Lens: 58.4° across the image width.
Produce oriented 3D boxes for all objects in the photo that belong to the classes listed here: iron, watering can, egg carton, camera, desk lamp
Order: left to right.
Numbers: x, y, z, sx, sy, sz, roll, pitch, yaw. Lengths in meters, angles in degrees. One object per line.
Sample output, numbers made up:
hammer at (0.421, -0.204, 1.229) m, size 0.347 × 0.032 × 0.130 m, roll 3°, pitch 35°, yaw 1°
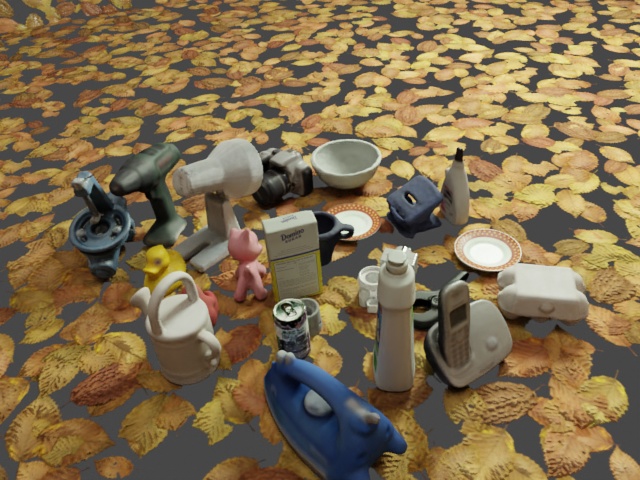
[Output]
watering can at (-0.232, 0.132, 0.914) m, size 0.172 × 0.194 × 0.101 m, roll 5°, pitch 40°, yaw 12°
desk lamp at (-0.210, -0.079, 1.159) m, size 0.117 × 0.214 × 0.204 m, roll 24°, pitch 47°, yaw 31°
camera at (-0.107, -0.151, 1.329) m, size 0.142 × 0.101 × 0.137 m, roll 26°, pitch 48°, yaw 32°
iron at (-0.003, 0.228, 0.816) m, size 0.257 × 0.142 × 0.119 m, roll 29°, pitch 50°, yaw 35°
egg carton at (0.387, 0.096, 1.001) m, size 0.150 × 0.069 × 0.107 m, roll 4°, pitch 40°, yaw 11°

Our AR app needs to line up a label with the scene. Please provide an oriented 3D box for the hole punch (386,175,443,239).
hole punch at (0.198, -0.072, 1.211) m, size 0.101 × 0.091 × 0.108 m, roll -17°, pitch 41°, yaw -15°

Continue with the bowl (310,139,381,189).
bowl at (0.062, -0.168, 1.355) m, size 0.167 × 0.075 × 0.167 m, roll -2°, pitch 39°, yaw 2°

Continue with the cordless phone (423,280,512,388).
cordless phone at (0.233, 0.126, 0.886) m, size 0.148 × 0.185 × 0.093 m, roll -27°, pitch 44°, yaw -26°

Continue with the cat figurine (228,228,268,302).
cat figurine at (-0.140, 0.035, 1.088) m, size 0.067 × 0.118 × 0.127 m, roll -8°, pitch 39°, yaw -5°

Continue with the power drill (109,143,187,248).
power drill at (-0.347, -0.092, 1.191) m, size 0.075 × 0.209 × 0.229 m, roll 4°, pitch 40°, yaw 10°

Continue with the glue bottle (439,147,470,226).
glue bottle at (0.283, -0.117, 1.193) m, size 0.037 × 0.173 × 0.078 m, roll -17°, pitch 41°, yaw -15°

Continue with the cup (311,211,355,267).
cup at (0.010, 0.004, 1.130) m, size 0.117 × 0.095 × 0.091 m, roll 0°, pitch 39°, yaw 6°

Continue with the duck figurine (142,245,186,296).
duck figurine at (-0.308, 0.048, 1.112) m, size 0.077 × 0.086 × 0.105 m, roll 11°, pitch 41°, yaw 18°

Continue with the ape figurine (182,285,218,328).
ape figurine at (-0.220, 0.113, 1.018) m, size 0.078 × 0.092 × 0.076 m, roll -20°, pitch 41°, yaw -18°

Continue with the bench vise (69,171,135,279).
bench vise at (-0.450, -0.060, 1.152) m, size 0.122 × 0.220 × 0.207 m, roll -16°, pitch 40°, yaw -14°
